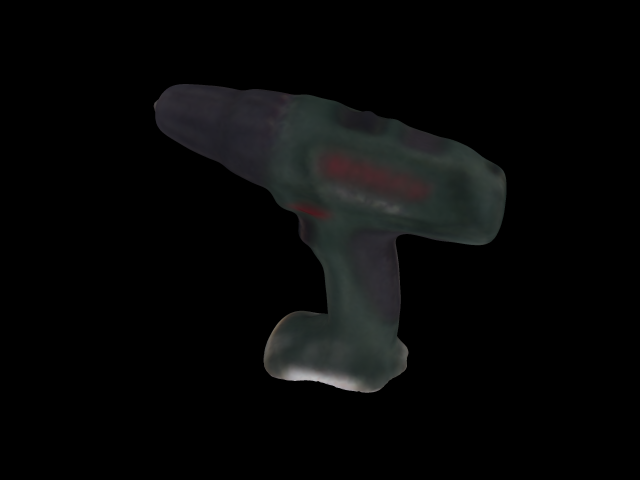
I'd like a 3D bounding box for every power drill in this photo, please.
[{"bbox_3d":[0.004,0.001,0.400,0.229,0.208,0.075,6,32,9],"label":"power drill"}]
